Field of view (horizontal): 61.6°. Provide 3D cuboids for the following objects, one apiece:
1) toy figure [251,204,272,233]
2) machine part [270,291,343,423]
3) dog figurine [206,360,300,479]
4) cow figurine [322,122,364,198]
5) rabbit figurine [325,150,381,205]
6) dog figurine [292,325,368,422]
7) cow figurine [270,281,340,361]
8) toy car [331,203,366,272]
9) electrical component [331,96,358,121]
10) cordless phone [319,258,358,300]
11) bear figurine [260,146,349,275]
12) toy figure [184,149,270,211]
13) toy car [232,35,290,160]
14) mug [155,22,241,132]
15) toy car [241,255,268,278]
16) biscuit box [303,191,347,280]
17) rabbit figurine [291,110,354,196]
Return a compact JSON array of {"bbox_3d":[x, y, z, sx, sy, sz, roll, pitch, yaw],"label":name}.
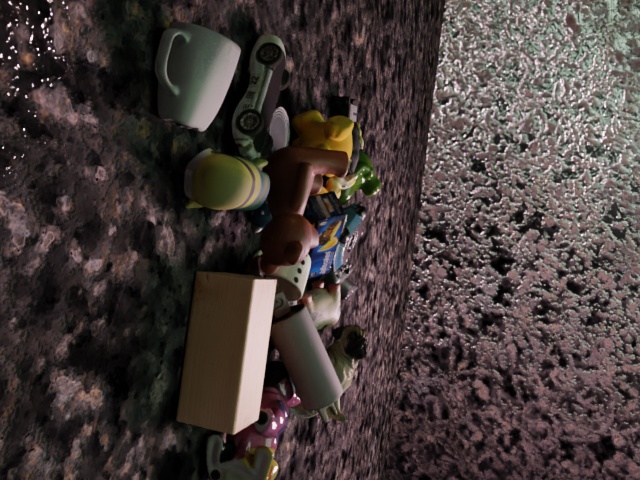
[{"bbox_3d":[-0.072,-0.033,0.939,0.064,0.058,0.154,61,11,17],"label":"toy figure"},{"bbox_3d":[-0.026,0.201,0.928,0.243,0.079,0.079,67,23,-6],"label":"machine part"},{"bbox_3d":[-0.097,0.308,0.905,0.219,0.109,0.191,13,80,-75],"label":"dog figurine"},{"bbox_3d":[0.047,-0.165,1.119,0.068,0.098,0.167,139,-54,-76],"label":"cow figurine"},{"bbox_3d":[0.064,-0.146,1.211,0.170,0.121,0.158,-57,143,-59],"label":"rabbit figurine"},{"bbox_3d":[0.000,0.251,1.080,0.121,0.172,0.190,-25,-131,65],"label":"dog figurine"},{"bbox_3d":[-0.031,0.164,1.072,0.195,0.086,0.127,-20,105,-52],"label":"cow figurine"},{"bbox_3d":[0.033,-0.020,1.183,0.109,0.103,0.162,92,24,-52],"label":"toy car"},{"bbox_3d":[0.062,-0.296,1.270,0.119,0.048,0.074,-10,107,-70],"label":"electrical component"},{"bbox_3d":[0.024,0.044,1.264,0.146,0.089,0.184,-27,111,-68],"label":"cordless phone"},{"bbox_3d":[-0.028,-0.044,0.834,0.132,0.120,0.196,7,67,-32],"label":"bear figurine"},{"bbox_3d":[-0.114,-0.078,0.725,0.180,0.089,0.082,2,89,-74],"label":"toy figure"},{"bbox_3d":[-0.090,-0.212,0.811,0.073,0.056,0.201,66,36,-70],"label":"toy car"},{"bbox_3d":[-0.146,-0.181,0.605,0.109,0.081,0.107,-3,108,-77],"label":"mug"},{"bbox_3d":[-0.114,0.125,0.864,0.089,0.053,0.202,-71,165,-80],"label":"toy car"},{"bbox_3d":[-0.002,-0.003,1.036,0.202,0.059,0.063,102,-33,-53],"label":"biscuit box"},{"bbox_3d":[-0.028,-0.142,0.988,0.173,0.122,0.162,-44,149,-43],"label":"rabbit figurine"}]
